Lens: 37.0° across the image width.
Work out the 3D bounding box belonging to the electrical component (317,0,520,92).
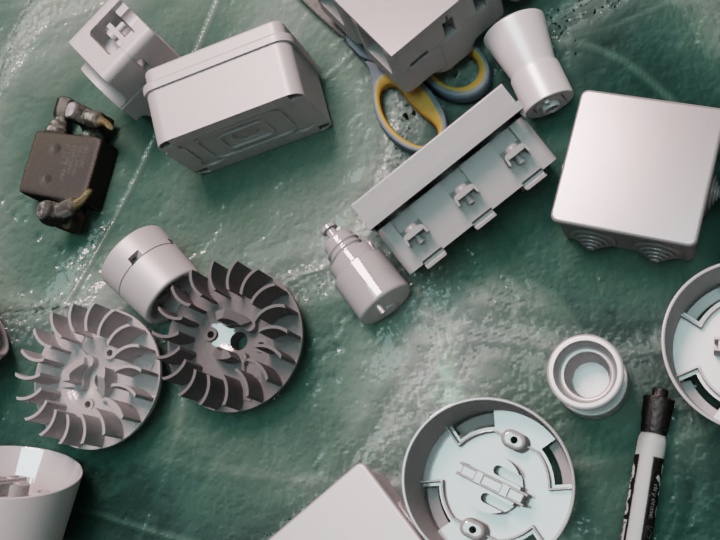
[{"bbox_3d":[0.067,-0.221,0.735,0.186,0.060,0.105,-40,65,-2],"label":"electrical component"}]

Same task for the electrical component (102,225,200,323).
[{"bbox_3d":[-0.146,0.004,0.759,0.047,0.055,0.055,43,92,19],"label":"electrical component"}]

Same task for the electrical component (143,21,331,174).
[{"bbox_3d":[-0.086,-0.120,0.759,0.113,0.078,0.057,-18,74,13],"label":"electrical component"}]

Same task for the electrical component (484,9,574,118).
[{"bbox_3d":[0.115,-0.135,0.719,0.044,0.044,0.065,-25,74,10],"label":"electrical component"}]

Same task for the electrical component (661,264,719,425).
[{"bbox_3d":[0.227,0.047,0.621,0.099,0.064,0.099,-5,74,17],"label":"electrical component"}]

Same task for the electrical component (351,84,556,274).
[{"bbox_3d":[0.062,-0.056,0.701,0.121,0.079,0.063,-39,89,5],"label":"electrical component"}]

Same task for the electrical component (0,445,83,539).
[{"bbox_3d":[-0.243,0.155,0.729,0.099,0.099,0.064,8,85,20],"label":"electrical component"}]

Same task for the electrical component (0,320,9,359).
[{"bbox_3d":[-0.304,0.040,0.780,0.064,0.099,0.099,-35,68,0],"label":"electrical component"}]

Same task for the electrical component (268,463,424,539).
[{"bbox_3d":[0.001,0.182,0.667,0.100,0.048,0.099,-41,68,4],"label":"electrical component"}]

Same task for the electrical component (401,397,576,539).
[{"bbox_3d":[0.080,0.129,0.647,0.099,0.064,0.099,-5,75,17],"label":"electrical component"}]

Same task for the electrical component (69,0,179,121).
[{"bbox_3d":[-0.164,-0.148,0.785,0.055,0.089,0.050,-46,67,2],"label":"electrical component"}]

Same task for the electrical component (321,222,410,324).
[{"bbox_3d":[0.000,0.000,0.720,0.040,0.040,0.078,-39,68,5],"label":"electrical component"}]

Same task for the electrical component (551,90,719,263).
[{"bbox_3d":[0.175,-0.058,0.674,0.100,0.048,0.099,12,80,20],"label":"electrical component"}]

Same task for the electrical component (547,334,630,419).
[{"bbox_3d":[0.139,0.066,0.650,0.045,0.055,0.045,-5,75,17],"label":"electrical component"}]
